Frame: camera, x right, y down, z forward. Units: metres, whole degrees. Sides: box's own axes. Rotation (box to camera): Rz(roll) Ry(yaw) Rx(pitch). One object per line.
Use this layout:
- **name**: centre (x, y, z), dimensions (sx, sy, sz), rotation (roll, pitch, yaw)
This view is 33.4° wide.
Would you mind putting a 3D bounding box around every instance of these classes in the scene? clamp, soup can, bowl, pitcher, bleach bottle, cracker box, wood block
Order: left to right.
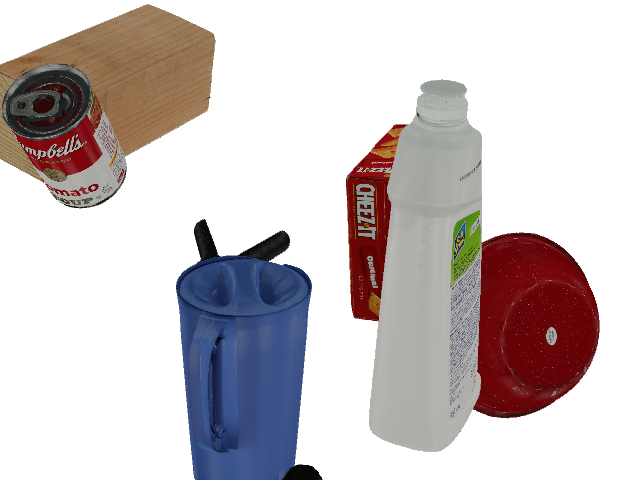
- **soup can**: centre (-0.195, -0.078, 0.822), dimensions (0.068, 0.068, 0.102), rotation (0, -29, 7)
- **wood block**: centre (-0.199, -0.139, 0.999), dimensions (0.090, 0.091, 0.205), rotation (27, 39, 22)
- **clamp**: centre (-0.103, 0.034, 1.252), dimensions (0.120, 0.039, 0.171), rotation (-2, 40, 10)
- **pitcher**: centre (-0.082, 0.150, 1.086), dimensions (0.149, 0.243, 0.145), rotation (-10, 27, -24)
- **cracker box**: centre (0.089, -0.026, 1.194), dimensions (0.072, 0.164, 0.213), rotation (3, 21, 18)
- **bleach bottle**: centre (0.076, 0.014, 0.710), dimensions (0.068, 0.251, 0.102), rotation (12, 31, 20)
- **bowl**: centre (0.177, 0.076, 0.894), dimensions (0.161, 0.162, 0.055), rotation (0, 5, -22)

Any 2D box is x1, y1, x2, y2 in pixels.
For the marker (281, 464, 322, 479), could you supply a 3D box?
- **marker**: centre (-0.029, 0.123, 0.418), dimensions (0.020, 0.020, 0.121), rotation (0, 19, 26)
